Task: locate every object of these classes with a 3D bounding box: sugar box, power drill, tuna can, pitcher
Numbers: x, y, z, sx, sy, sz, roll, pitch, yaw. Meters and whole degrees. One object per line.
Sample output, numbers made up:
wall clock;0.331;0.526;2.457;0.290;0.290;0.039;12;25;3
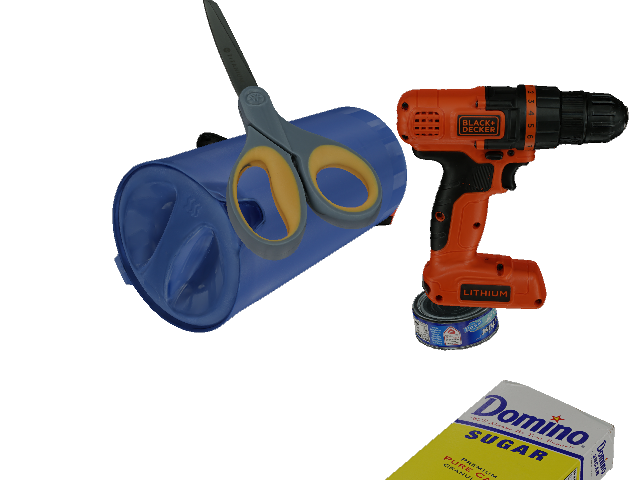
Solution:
sugar box;0.109;0.164;0.708;0.093;0.048;0.175;21;42;39
power drill;0.155;-0.038;0.888;0.184;0.188;0.057;2;21;8
tuna can;0.137;0.075;1.085;0.086;0.034;0.086;-9;24;4
pitcher;-0.045;-0.028;0.870;0.149;0.145;0.242;30;35;28

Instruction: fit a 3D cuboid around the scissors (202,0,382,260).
scissors;-0.019;-0.073;0.625;0.096;0.202;0.016;0;-36;-9

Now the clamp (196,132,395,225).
clamp;-0.011;-0.046;1.049;0.209;0.036;0.165;15;20;-22
